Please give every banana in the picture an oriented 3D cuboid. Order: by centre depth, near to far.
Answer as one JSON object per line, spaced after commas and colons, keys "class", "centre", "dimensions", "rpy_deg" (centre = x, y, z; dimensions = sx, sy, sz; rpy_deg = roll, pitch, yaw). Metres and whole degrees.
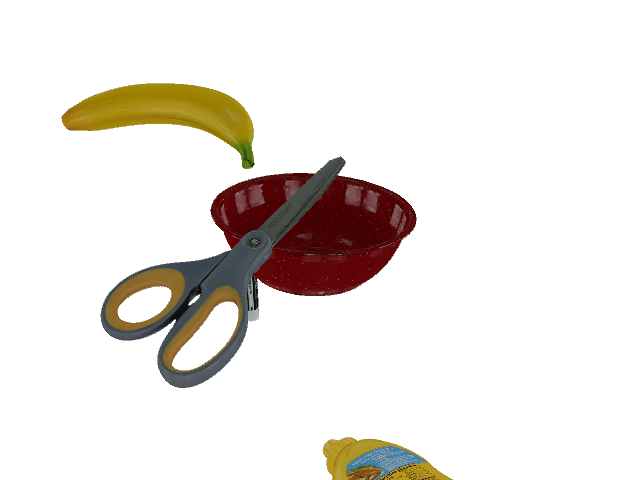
{"class": "banana", "centre": [-0.138, -0.114, 0.965], "dimensions": [0.198, 0.037, 0.069], "rpy_deg": [12, 48, 21]}

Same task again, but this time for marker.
{"class": "marker", "centre": [-0.080, 0.037, 1.197], "dimensions": [0.020, 0.121, 0.020], "rpy_deg": [0, 33, 0]}

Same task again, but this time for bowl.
{"class": "bowl", "centre": [-0.006, 0.000, 0.846], "dimensions": [0.162, 0.055, 0.162], "rpy_deg": [2, 24, -1]}

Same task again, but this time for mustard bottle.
{"class": "mustard bottle", "centre": [0.067, 0.228, 0.968], "dimensions": [0.096, 0.058, 0.192], "rpy_deg": [-16, 26, -34]}

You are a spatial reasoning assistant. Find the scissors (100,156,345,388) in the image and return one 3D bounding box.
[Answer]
{"class": "scissors", "centre": [-0.061, 0.006, 0.653], "dimensions": [0.096, 0.016, 0.201], "rpy_deg": [12, 47, 15]}
